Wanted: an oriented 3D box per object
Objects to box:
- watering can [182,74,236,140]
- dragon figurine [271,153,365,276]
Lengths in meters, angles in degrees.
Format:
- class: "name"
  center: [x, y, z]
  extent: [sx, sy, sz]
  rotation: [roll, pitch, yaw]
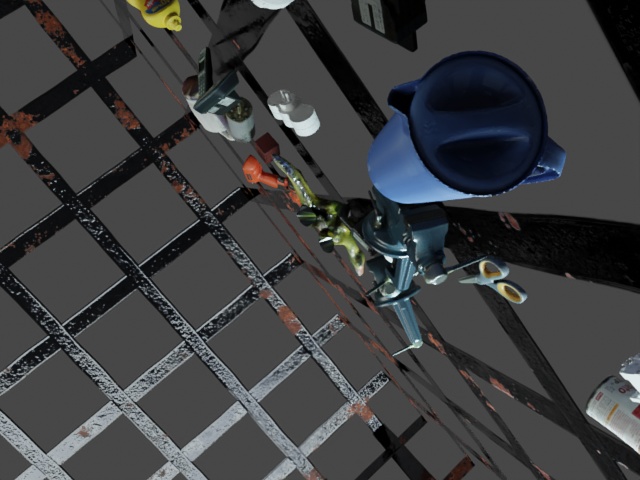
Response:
- class: "watering can"
  center: [-0.377, -0.444, 1.695]
  extent: [0.353, 0.105, 0.219]
  rotation: [41, 165, 45]
- class: "dragon figurine"
  center: [0.004, -0.070, 1.386]
  extent: [0.409, 0.122, 0.243]
  rotation: [53, 178, -6]
